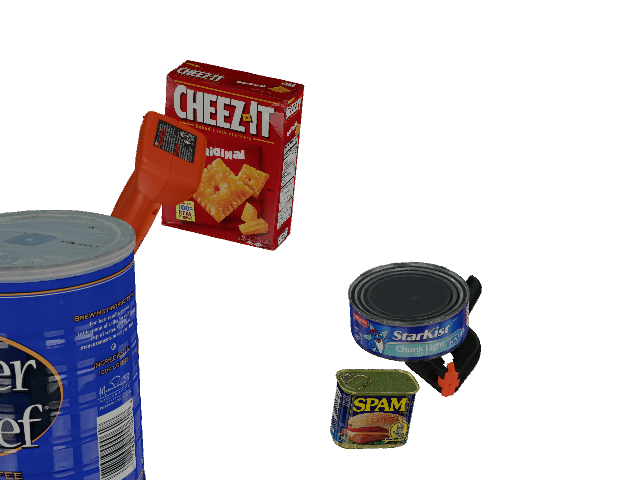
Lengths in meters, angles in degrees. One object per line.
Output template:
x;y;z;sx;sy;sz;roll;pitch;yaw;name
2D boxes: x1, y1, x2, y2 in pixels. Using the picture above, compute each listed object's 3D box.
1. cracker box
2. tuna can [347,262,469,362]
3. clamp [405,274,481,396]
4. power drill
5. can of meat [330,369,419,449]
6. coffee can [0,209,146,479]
-0.116;-0.106;1.366;0.164;0.214;0.072;14;29;14;cracker box
0.063;0.050;0.759;0.086;0.034;0.086;-3;27;1;tuna can
0.121;0.084;1.048;0.120;0.039;0.171;-9;38;-10;clamp
-0.160;0.001;0.875;0.057;0.188;0.184;24;29;-19;power drill
0.065;0.211;1.332;0.102;0.084;0.057;2;22;-14;can of meat
-0.143;0.064;0.542;0.103;0.140;0.103;0;17;0;coffee can
